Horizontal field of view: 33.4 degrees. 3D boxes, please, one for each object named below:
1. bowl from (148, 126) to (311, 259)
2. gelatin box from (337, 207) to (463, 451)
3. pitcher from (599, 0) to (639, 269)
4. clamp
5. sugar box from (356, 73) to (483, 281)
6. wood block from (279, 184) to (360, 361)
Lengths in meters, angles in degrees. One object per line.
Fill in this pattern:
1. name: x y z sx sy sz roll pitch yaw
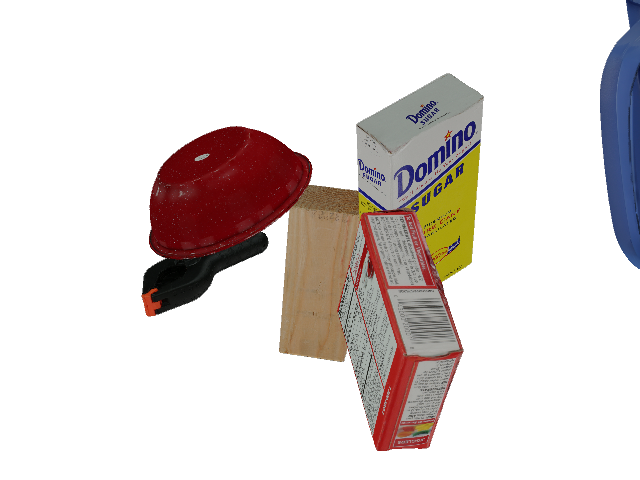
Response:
1. bowl: -0.091 -0.053 0.941 0.162 0.055 0.162 -21 29 12
2. gelatin box: 0.035 0.041 0.498 0.030 0.089 0.073 -2 -44 -13
3. pitcher: 0.239 -0.030 0.611 0.149 0.243 0.145 -2 22 15
4. clamp: -0.138 0.030 1.221 0.120 0.039 0.171 -2 33 26
5. sugar box: 0.076 -0.032 0.821 0.093 0.176 0.048 -32 54 -23
6. wood block: 0.002 0.041 1.391 0.090 0.206 0.090 8 23 6
